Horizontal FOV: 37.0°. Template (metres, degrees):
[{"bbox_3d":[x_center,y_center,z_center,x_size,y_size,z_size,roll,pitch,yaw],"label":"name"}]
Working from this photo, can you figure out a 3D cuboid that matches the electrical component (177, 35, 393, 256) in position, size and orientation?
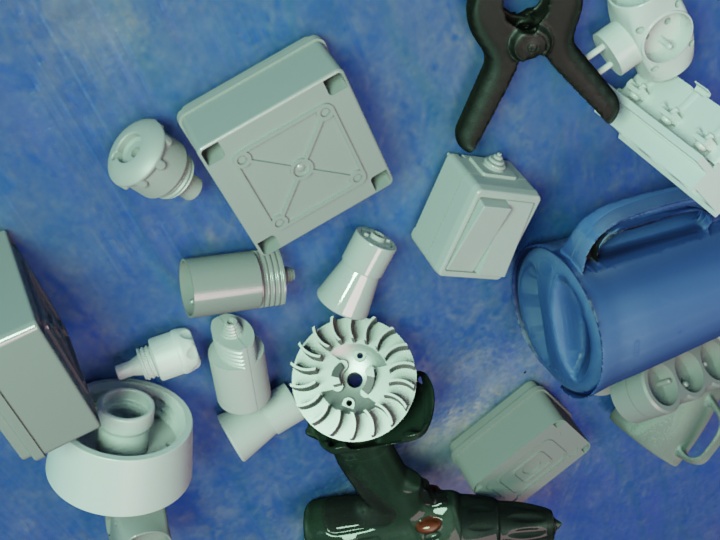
[{"bbox_3d":[-0.048,-0.082,0.720,0.109,0.056,0.108,-30,135,-2],"label":"electrical component"}]

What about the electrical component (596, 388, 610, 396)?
[{"bbox_3d":[0.215,0.080,0.997,0.079,0.044,0.077,-18,135,-31],"label":"electrical component"}]

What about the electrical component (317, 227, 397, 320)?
[{"bbox_3d":[0.000,0.000,0.827,0.044,0.044,0.065,13,115,-35],"label":"electrical component"}]

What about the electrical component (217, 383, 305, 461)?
[{"bbox_3d":[-0.079,0.123,0.888,0.065,0.044,0.044,-30,135,-8],"label":"electrical component"}]

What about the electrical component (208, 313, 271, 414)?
[{"bbox_3d":[-0.095,0.069,0.832,0.043,0.043,0.081,-17,133,-14],"label":"electrical component"}]

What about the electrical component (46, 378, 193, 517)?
[{"bbox_3d":[-0.175,0.123,0.794,0.108,0.108,0.060,-3,122,-26],"label":"electrical component"}]

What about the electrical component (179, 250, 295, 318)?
[{"bbox_3d":[-0.087,0.008,0.785,0.081,0.043,0.043,-8,130,-22],"label":"electrical component"}]

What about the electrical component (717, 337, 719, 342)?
[{"bbox_3d":[0.343,0.040,1.030,0.055,0.055,0.047,-8,134,-22],"label":"electrical component"}]

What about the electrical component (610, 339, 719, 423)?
[{"bbox_3d":[0.275,0.104,0.995,0.138,0.052,0.074,-15,170,-41],"label":"electrical component"}]

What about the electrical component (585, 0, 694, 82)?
[{"bbox_3d":[0.198,-0.168,0.785,0.079,0.044,0.077,-35,135,5],"label":"electrical component"}]

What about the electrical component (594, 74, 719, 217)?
[{"bbox_3d":[0.243,-0.104,0.809,0.063,0.121,0.079,-47,133,10],"label":"electrical component"}]

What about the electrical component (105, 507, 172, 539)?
[{"bbox_3d":[-0.179,0.183,0.860,0.043,0.077,0.079,-6,129,-23],"label":"electrical component"}]

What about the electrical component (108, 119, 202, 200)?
[{"bbox_3d":[-0.129,-0.066,0.701,0.048,0.048,0.062,-43,140,11],"label":"electrical component"}]

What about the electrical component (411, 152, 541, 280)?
[{"bbox_3d":[0.092,-0.043,0.823,0.062,0.061,0.096,4,125,-30],"label":"electrical component"}]

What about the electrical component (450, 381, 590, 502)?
[{"bbox_3d":[0.153,0.170,1.036,0.113,0.057,0.078,-40,134,9],"label":"electrical component"}]

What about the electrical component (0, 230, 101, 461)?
[{"bbox_3d":[-0.224,0.049,0.702,0.056,0.108,0.108,-26,134,-10],"label":"electrical component"}]

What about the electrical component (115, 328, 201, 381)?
[{"bbox_3d":[-0.153,0.067,0.807,0.061,0.035,0.035,-19,133,-9],"label":"electrical component"}]
